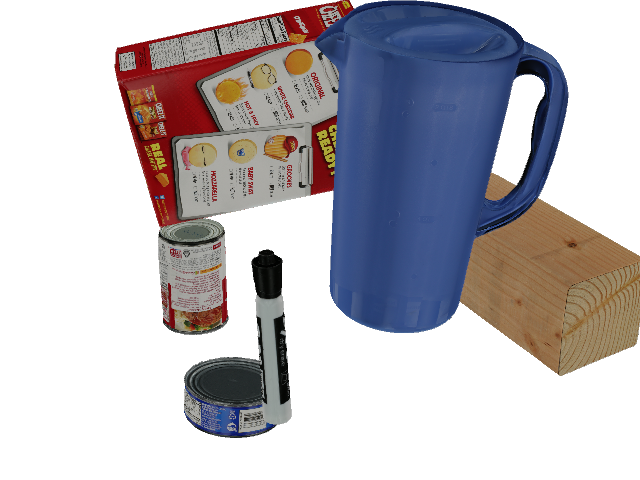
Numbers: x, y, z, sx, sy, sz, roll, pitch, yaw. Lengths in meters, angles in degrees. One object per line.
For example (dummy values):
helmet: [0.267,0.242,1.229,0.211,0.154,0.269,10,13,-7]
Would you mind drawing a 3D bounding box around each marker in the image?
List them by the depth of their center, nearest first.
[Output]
marker: [-0.030,0.061,0.669,0.020,0.121,0.020,-2,27,1]

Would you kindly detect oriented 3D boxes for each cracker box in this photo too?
cracker box: [-0.061,-0.113,0.959,0.213,0.164,0.072,-13,41,-4]

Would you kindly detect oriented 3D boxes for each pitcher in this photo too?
pitcher: [0.081,-0.052,0.823,0.144,0.243,0.149,-20,39,-37]

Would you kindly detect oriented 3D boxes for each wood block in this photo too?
wood block: [0.184,0.022,0.968,0.090,0.090,0.206,-16,32,-26]

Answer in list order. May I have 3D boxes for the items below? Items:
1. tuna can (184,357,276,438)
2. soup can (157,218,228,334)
tuna can: [-0.074,0.133,0.910,0.086,0.034,0.086,4,20,-2]
soup can: [-0.130,0.036,1.090,0.068,0.102,0.068,0,23,0]
